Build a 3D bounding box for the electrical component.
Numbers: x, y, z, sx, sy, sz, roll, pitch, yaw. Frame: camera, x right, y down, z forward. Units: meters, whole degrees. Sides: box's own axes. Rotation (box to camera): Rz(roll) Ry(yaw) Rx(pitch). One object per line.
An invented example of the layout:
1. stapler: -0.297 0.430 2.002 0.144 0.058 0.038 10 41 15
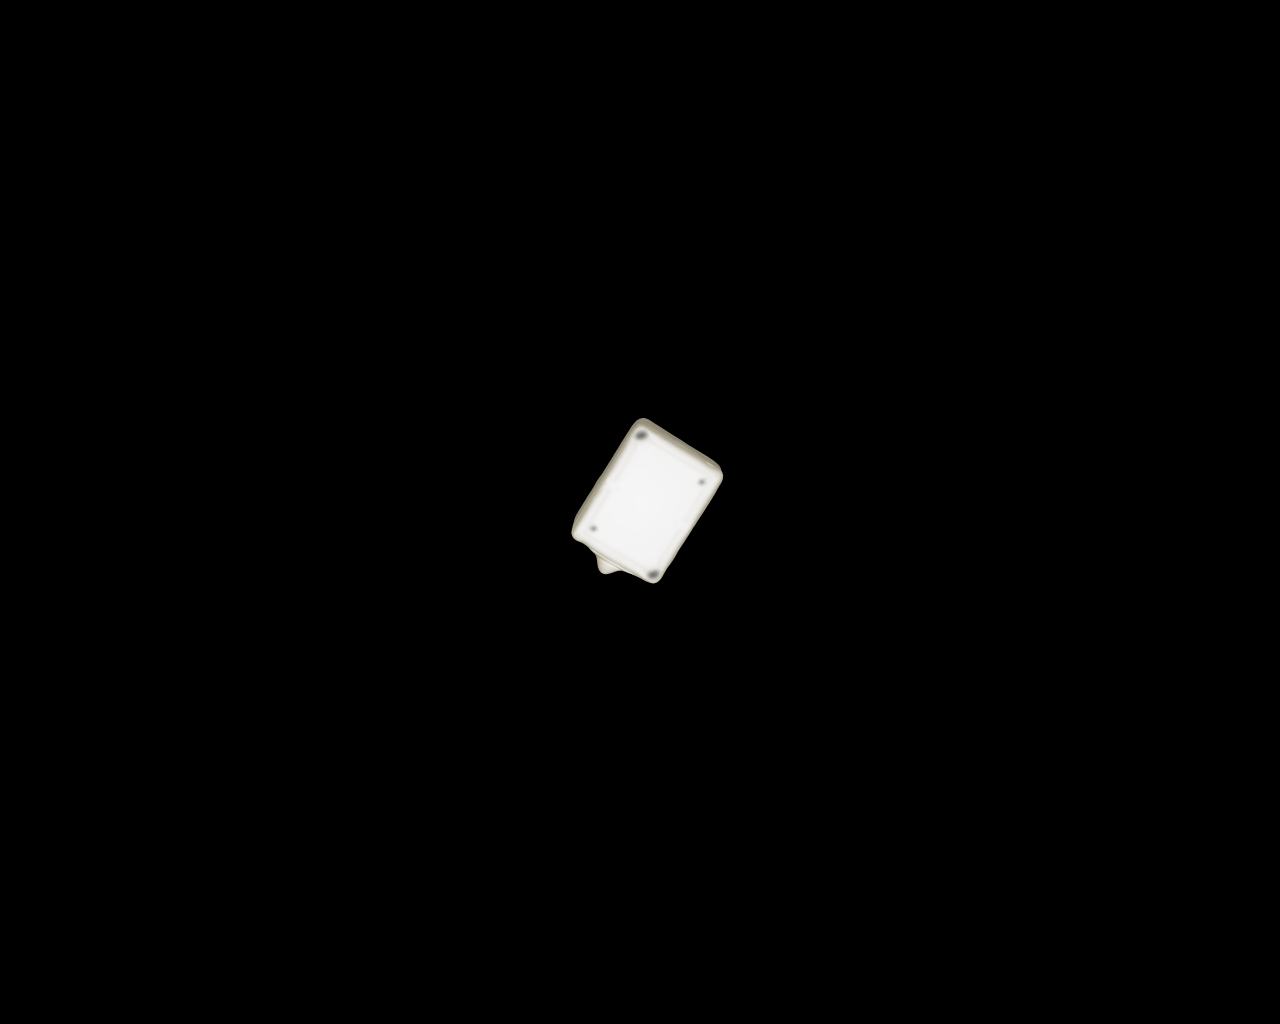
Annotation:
1. electrical component: 0.001 -0.003 0.650 0.062 0.096 0.061 31 8 -5
